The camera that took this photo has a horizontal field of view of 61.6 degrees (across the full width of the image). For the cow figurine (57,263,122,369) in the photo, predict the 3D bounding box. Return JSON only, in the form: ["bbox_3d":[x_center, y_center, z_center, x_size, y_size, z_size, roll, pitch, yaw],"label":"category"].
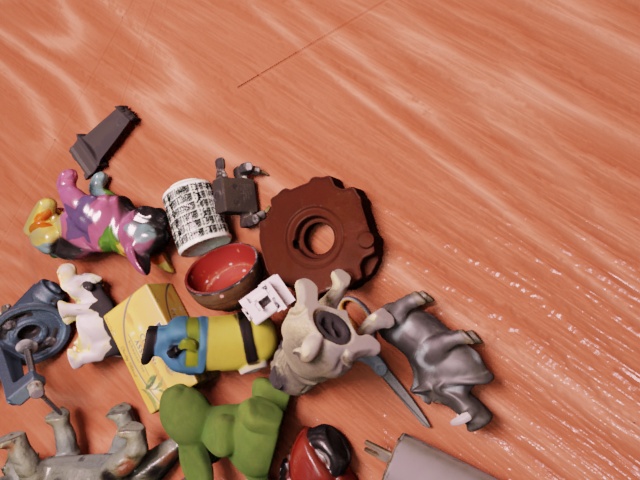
[{"bbox_3d":[-0.362,0.112,0.857,0.098,0.068,0.167,-12,83,-17],"label":"cow figurine"}]

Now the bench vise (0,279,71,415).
[{"bbox_3d":[-0.488,0.180,0.852,0.223,0.128,0.241,-39,45,-11],"label":"bench vise"}]

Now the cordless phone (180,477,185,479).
[{"bbox_3d":[-0.191,0.454,0.781,0.146,0.089,0.184,-36,87,12],"label":"cordless phone"}]

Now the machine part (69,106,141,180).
[{"bbox_3d":[-0.363,-0.170,0.900,0.139,0.039,0.084,-39,70,14],"label":"machine part"}]

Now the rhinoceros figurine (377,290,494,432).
[{"bbox_3d":[0.148,0.150,0.677,0.112,0.073,0.190,-45,73,10],"label":"rhinoceros figurine"}]

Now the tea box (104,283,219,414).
[{"bbox_3d":[-0.241,0.160,0.815,0.098,0.068,0.170,-37,74,14],"label":"tea box"}]

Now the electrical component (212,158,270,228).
[{"bbox_3d":[-0.115,-0.069,0.792,0.045,0.078,0.102,-13,75,42],"label":"electrical component"}]

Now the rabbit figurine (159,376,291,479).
[{"bbox_3d":[-0.139,0.256,0.742,0.170,0.121,0.159,16,107,3],"label":"rabbit figurine"}]

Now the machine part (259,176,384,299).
[{"bbox_3d":[-0.002,-0.002,0.751,0.180,0.056,0.179,-2,85,20],"label":"machine part"}]

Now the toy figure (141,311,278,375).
[{"bbox_3d":[-0.148,0.140,0.737,0.180,0.082,0.089,6,122,-13],"label":"toy figure"}]

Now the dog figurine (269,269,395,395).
[{"bbox_3d":[-0.019,0.149,0.663,0.121,0.172,0.190,48,119,21],"label":"dog figurine"}]

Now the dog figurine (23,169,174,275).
[{"bbox_3d":[-0.334,-0.003,0.842,0.219,0.108,0.191,42,99,15],"label":"dog figurine"}]

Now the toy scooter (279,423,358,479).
[{"bbox_3d":[0.005,0.345,0.714,0.135,0.075,0.184,-40,79,15],"label":"toy scooter"}]

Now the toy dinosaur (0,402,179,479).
[{"bbox_3d":[-0.344,0.359,0.818,0.405,0.131,0.192,-3,102,11],"label":"toy dinosaur"}]

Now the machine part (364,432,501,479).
[{"bbox_3d":[0.165,0.308,0.658,0.243,0.079,0.079,21,93,19],"label":"machine part"}]
